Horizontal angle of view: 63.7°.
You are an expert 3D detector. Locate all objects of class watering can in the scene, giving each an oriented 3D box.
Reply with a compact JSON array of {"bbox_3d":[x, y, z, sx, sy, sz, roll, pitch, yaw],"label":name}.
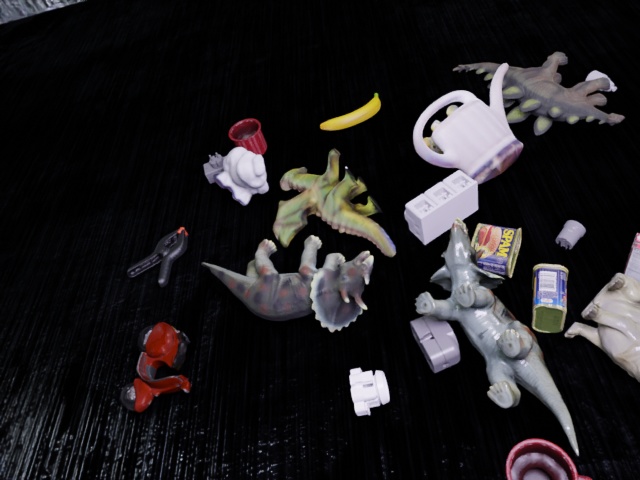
[{"bbox_3d":[0.376,-0.265,1.186,0.351,0.102,0.226,-36,79,-17],"label":"watering can"}]

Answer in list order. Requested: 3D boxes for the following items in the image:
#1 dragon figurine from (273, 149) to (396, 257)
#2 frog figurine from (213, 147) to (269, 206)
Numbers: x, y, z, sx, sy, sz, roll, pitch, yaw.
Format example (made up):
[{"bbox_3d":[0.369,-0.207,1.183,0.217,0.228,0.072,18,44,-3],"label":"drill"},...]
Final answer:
[{"bbox_3d":[0.004,-0.060,1.201,0.241,0.120,0.420,-33,44,12],"label":"dragon figurine"},{"bbox_3d":[-0.177,-0.178,1.293,0.124,0.156,0.138,-23,77,-43],"label":"frog figurine"}]
